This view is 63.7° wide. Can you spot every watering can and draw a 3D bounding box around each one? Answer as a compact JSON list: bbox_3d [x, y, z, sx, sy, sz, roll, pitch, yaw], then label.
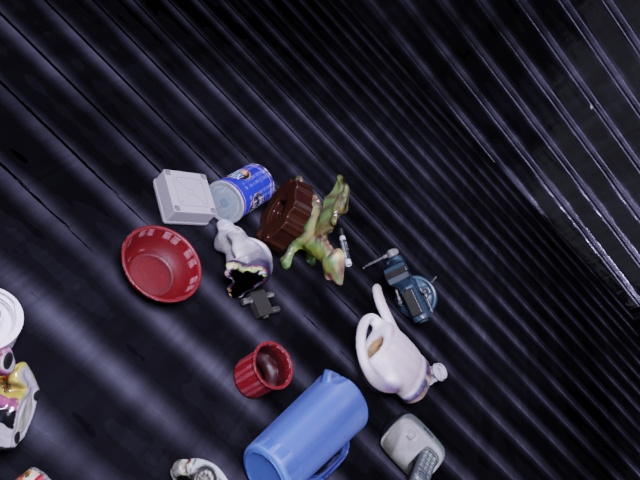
[{"bbox_3d":[0.183,0.262,1.297,0.223,0.102,0.354,45,28,-11],"label":"watering can"}]

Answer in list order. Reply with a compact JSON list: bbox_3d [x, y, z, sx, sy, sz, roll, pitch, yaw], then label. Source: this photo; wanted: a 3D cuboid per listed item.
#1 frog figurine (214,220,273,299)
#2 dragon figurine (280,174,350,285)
[{"bbox_3d":[-0.165,0.025,1.113,0.134,0.122,0.163,64,9,-47],"label":"frog figurine"},{"bbox_3d":[0.004,-0.064,1.268,0.121,0.238,0.420,19,49,-31],"label":"dragon figurine"}]
